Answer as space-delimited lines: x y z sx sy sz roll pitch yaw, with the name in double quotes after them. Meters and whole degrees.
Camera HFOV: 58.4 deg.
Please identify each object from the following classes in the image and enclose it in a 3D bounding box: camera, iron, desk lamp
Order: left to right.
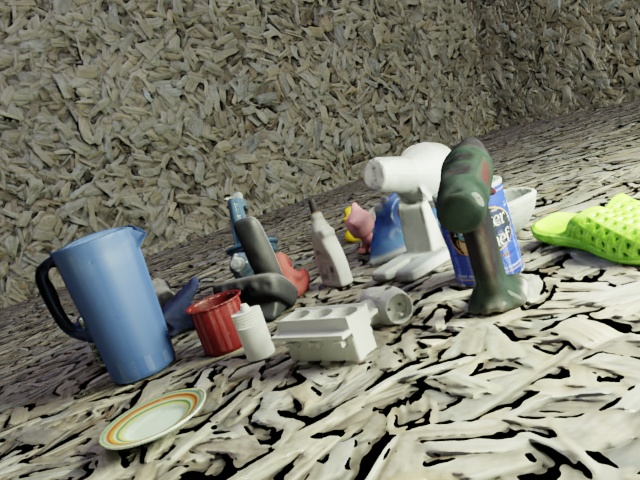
-0.389 0.147 1.246 0.137 0.101 0.142 -24 11 -29 "camera"
0.189 -0.056 1.182 0.259 0.141 0.118 -23 10 -25 "iron"
0.165 -0.058 1.021 0.204 0.214 0.117 -26 12 -40 "desk lamp"

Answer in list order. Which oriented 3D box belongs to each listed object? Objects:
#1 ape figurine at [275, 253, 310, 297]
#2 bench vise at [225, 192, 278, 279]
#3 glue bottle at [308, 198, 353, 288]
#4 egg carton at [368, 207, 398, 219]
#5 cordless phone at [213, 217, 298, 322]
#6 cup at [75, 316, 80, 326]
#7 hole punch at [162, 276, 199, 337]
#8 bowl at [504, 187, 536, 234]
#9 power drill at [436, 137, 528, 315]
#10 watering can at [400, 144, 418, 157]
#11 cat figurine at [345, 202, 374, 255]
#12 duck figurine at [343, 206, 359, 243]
-0.066 0.068 1.111 0.077 0.092 0.076 -13 11 31 "ape figurine"
-0.153 0.003 1.262 0.121 0.220 0.207 -19 9 -6 "bench vise"
0.010 0.004 1.084 0.037 0.173 0.078 -23 11 -27 "glue bottle"
0.192 -0.063 1.447 0.150 0.069 0.107 -20 9 -8 "egg carton"
-0.133 0.053 1.035 0.147 0.185 0.094 -14 10 24 "cordless phone"
-0.425 0.183 1.122 0.091 0.095 0.118 -13 11 29 "cup"
-0.274 0.132 1.144 0.101 0.091 0.108 -20 9 -10 "hole punch"
0.314 -0.037 1.042 0.167 0.075 0.167 -18 9 3 "bowl"
0.205 -0.021 0.741 0.075 0.208 0.230 -14 10 23 "power drill"
0.242 -0.126 1.330 0.101 0.194 0.173 -18 9 5 "watering can"
0.109 -0.033 1.279 0.128 0.118 0.067 -24 11 -33 "cat figurine"
0.094 -0.049 1.499 0.077 0.086 0.105 -11 12 36 "duck figurine"
